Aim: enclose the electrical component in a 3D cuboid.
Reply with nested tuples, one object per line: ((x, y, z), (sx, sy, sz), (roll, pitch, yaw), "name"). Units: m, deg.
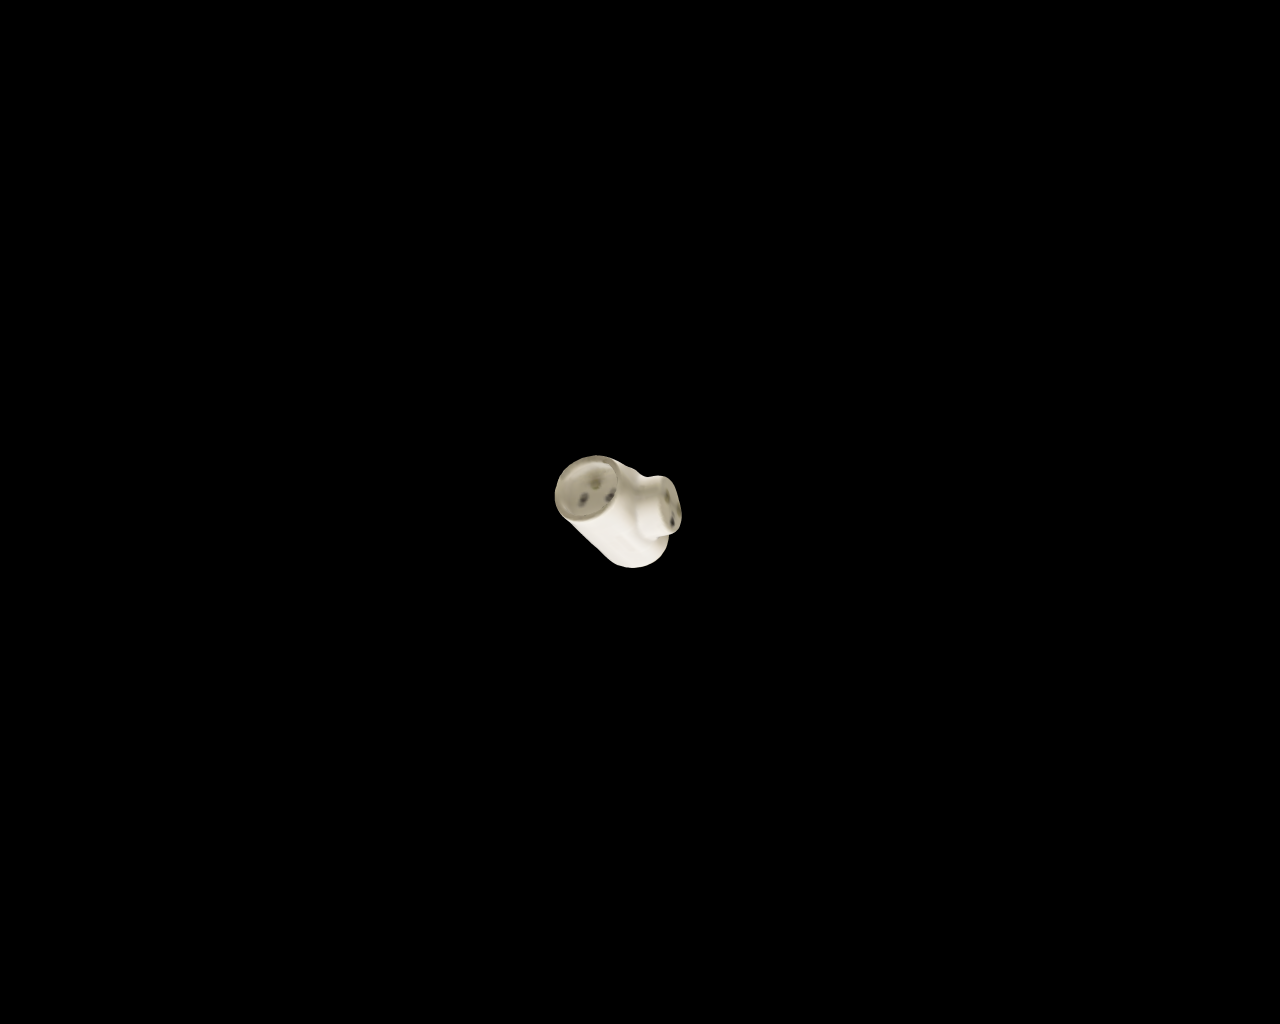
((0.001, -0.003, 0.650), (0.079, 0.043, 0.077), (-11, -29, 21), "electrical component")
